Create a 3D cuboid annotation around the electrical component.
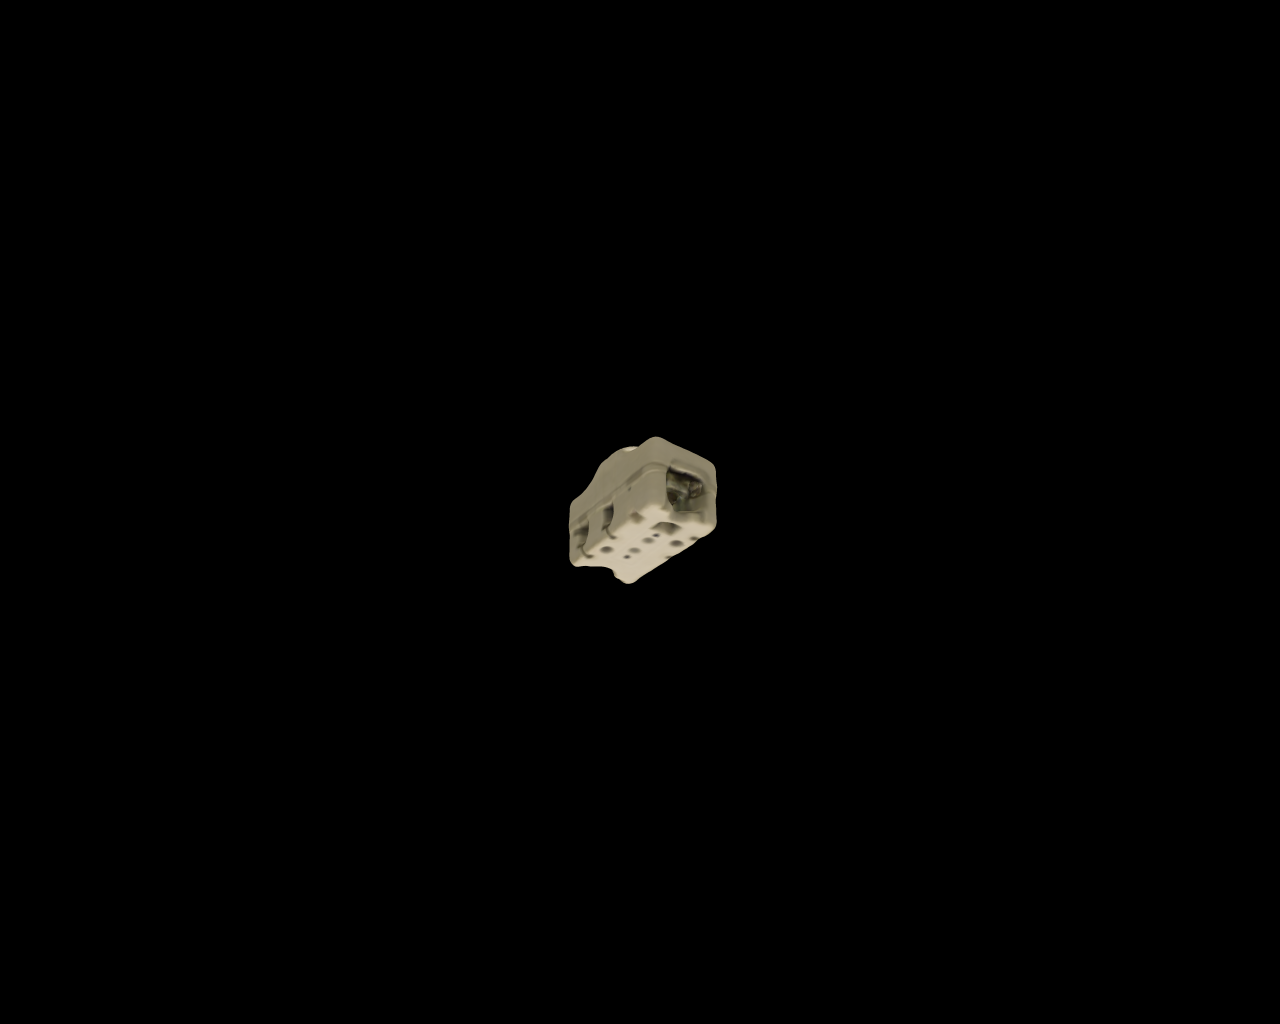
[{"bbox_3d":[0.001,-0.003,0.650,0.050,0.056,0.089,22,-39,-30],"label":"electrical component"}]
